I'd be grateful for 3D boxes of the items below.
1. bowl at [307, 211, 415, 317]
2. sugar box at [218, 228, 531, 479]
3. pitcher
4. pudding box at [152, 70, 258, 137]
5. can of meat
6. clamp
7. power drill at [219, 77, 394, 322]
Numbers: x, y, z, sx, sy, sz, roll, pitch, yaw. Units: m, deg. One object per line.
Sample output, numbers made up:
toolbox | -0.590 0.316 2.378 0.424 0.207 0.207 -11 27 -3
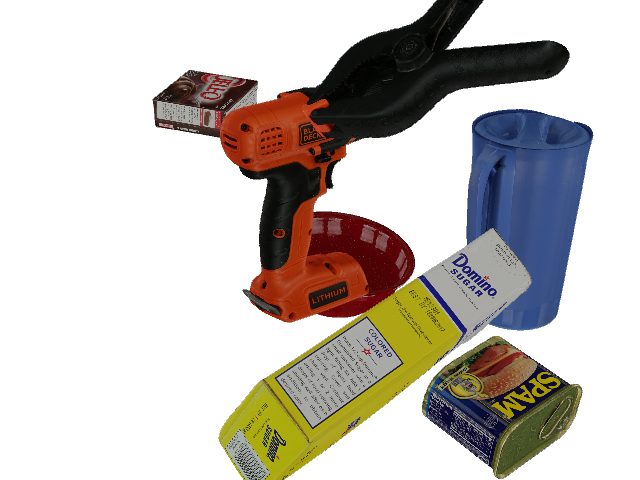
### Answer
bowl | 0.016 0.033 1.127 0.162 0.055 0.162 6 33 -4
sugar box | 0.032 0.066 0.586 0.175 0.048 0.093 -28 -15 -32
pitcher | 0.226 -0.019 1.231 0.149 0.243 0.145 -1 25 -5
pudding box | -0.133 -0.161 1.248 0.090 0.039 0.113 10 31 13
can of meat | 0.145 0.130 0.860 0.101 0.057 0.084 -24 44 -35
clamp | 0.072 -0.110 0.685 0.171 0.120 0.039 -36 -48 8
power drill | 0.002 -0.038 0.885 0.184 0.188 0.057 -17 28 -33
